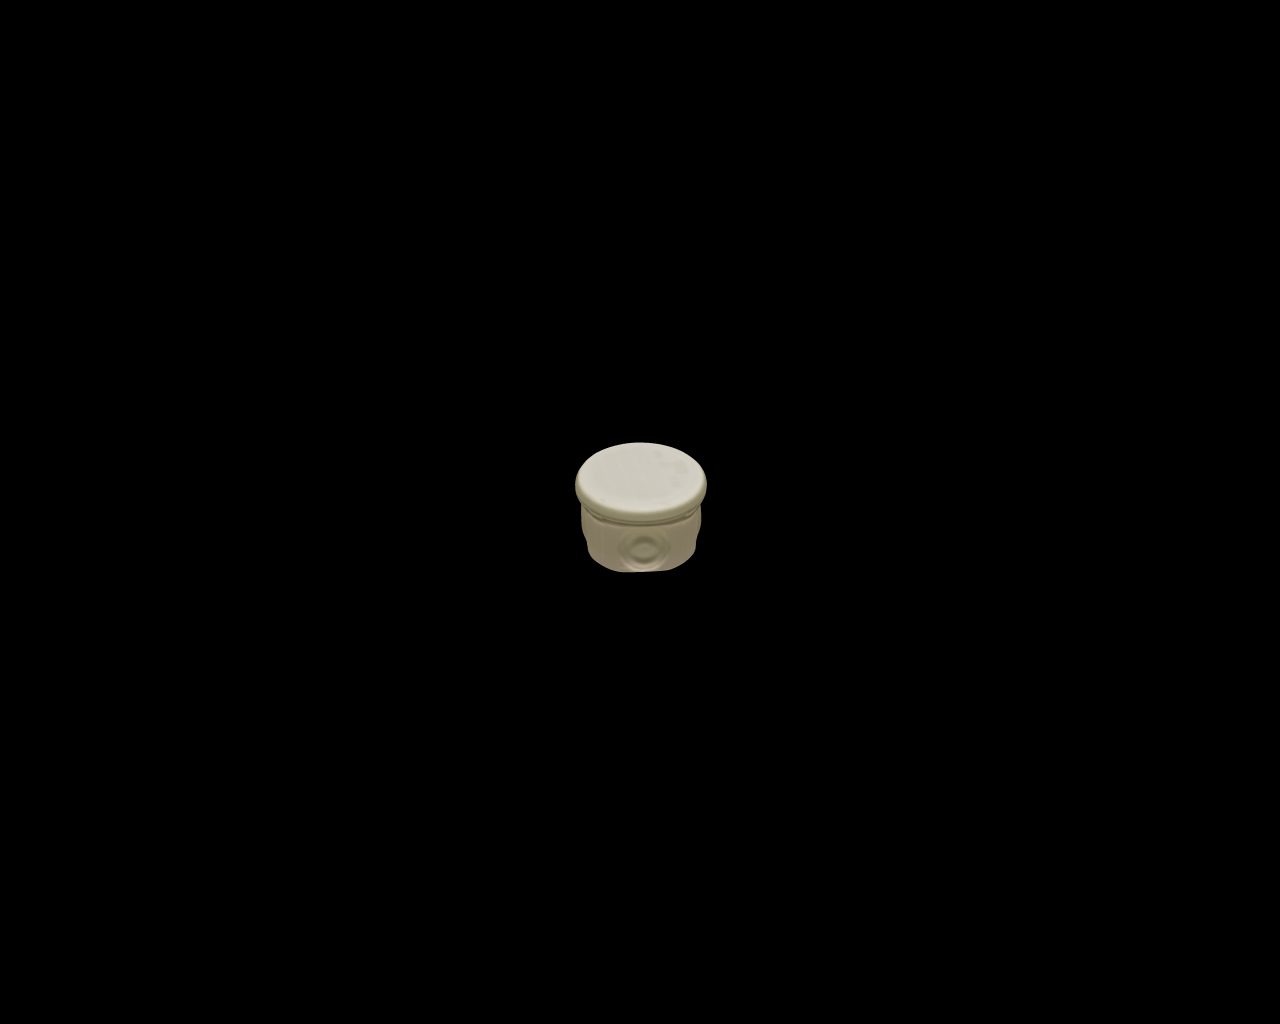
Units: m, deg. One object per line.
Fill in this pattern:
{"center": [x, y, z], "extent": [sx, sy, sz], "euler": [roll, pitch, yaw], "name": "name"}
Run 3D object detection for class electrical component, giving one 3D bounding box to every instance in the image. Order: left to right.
{"center": [0.001, -0.003, 0.650], "extent": [0.080, 0.050, 0.080], "euler": [0, 36, 0], "name": "electrical component"}
